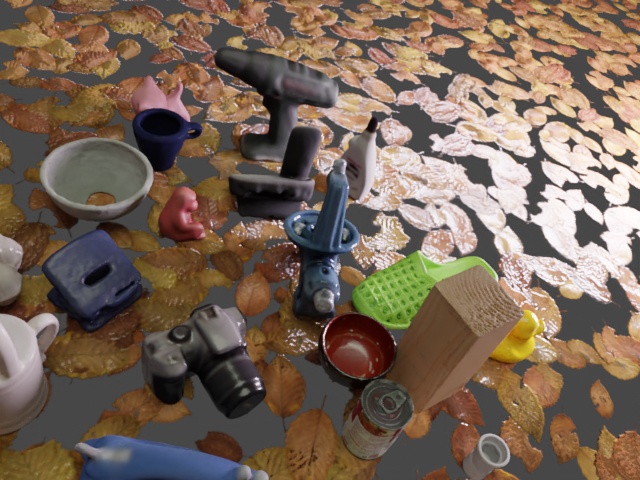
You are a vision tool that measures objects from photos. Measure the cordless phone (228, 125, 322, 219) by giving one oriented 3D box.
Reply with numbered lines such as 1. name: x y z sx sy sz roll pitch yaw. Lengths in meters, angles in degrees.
1. cordless phone: -0.075 -0.127 0.971 0.148 0.185 0.094 -1 49 -19

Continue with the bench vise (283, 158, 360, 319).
1. bench vise: 0.019 0.002 0.859 0.122 0.220 0.207 -7 51 -23

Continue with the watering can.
1. watering can: -0.370 0.137 0.630 0.101 0.194 0.173 19 46 0

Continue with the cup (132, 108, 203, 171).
1. cup: -0.269 -0.171 1.011 0.118 0.095 0.091 -6 51 -23

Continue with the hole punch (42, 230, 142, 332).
1. hole punch: -0.311 0.054 0.796 0.101 0.091 0.109 34 48 14

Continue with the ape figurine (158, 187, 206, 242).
1. ape figurine: -0.219 -0.046 0.915 0.076 0.092 0.077 0 49 -18

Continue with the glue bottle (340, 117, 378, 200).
1. glue bottle: 0.075 -0.156 1.053 0.078 0.173 0.037 36 48 16

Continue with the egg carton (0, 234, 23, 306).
1. egg carton: -0.480 0.045 0.764 0.151 0.069 0.107 -5 51 -22

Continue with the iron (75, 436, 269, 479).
1. iron: -0.142 0.265 0.623 0.258 0.141 0.118 9 47 -9

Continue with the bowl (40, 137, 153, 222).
1. bowl: -0.354 -0.085 0.919 0.167 0.075 0.167 9 47 -10

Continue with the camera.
1. camera: -0.141 0.163 0.744 0.143 0.101 0.136 -21 58 -32

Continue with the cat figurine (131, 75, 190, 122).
1. cat figurine: -0.298 -0.251 1.058 0.067 0.118 0.128 35 48 15

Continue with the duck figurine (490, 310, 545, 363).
1. duck figurine: 0.309 0.145 0.915 0.105 0.086 0.077 4 48 -14

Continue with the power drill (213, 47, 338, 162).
1. power drill: -0.089 -0.247 1.059 0.230 0.208 0.075 1 49 -16
